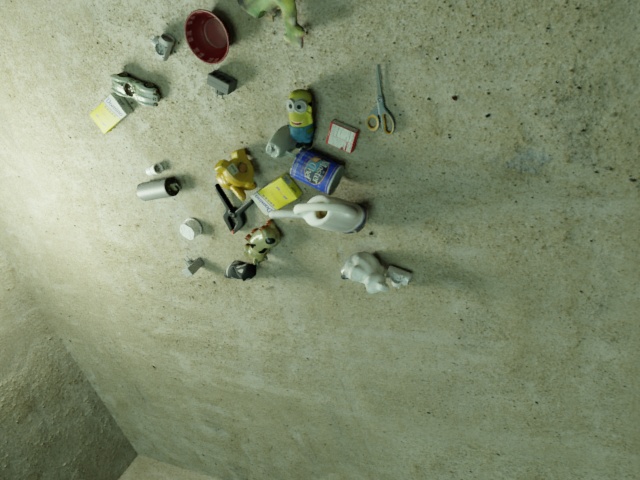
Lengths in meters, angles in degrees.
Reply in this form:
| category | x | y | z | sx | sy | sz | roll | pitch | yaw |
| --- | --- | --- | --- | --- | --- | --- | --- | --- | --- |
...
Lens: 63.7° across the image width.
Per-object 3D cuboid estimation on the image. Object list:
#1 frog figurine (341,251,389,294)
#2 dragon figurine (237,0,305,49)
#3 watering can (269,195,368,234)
| category | x | y | z | sx | sy | sz | roll | pitch | yaw |
| --- | --- | --- | --- | --- | --- | --- | --- | --- | --- |
| frog figurine | 0.158 | 0.109 | 1.703 | 0.137 | 0.122 | 0.161 | 9 | 10 | -30 |
| dragon figurine | -0.161 | -0.694 | 1.375 | 0.239 | 0.409 | 0.124 | -33 | 10 | 50 |
| watering can | 0.005 | -0.083 | 1.648 | 0.223 | 0.105 | 0.346 | 12 | -8 | -37 |
